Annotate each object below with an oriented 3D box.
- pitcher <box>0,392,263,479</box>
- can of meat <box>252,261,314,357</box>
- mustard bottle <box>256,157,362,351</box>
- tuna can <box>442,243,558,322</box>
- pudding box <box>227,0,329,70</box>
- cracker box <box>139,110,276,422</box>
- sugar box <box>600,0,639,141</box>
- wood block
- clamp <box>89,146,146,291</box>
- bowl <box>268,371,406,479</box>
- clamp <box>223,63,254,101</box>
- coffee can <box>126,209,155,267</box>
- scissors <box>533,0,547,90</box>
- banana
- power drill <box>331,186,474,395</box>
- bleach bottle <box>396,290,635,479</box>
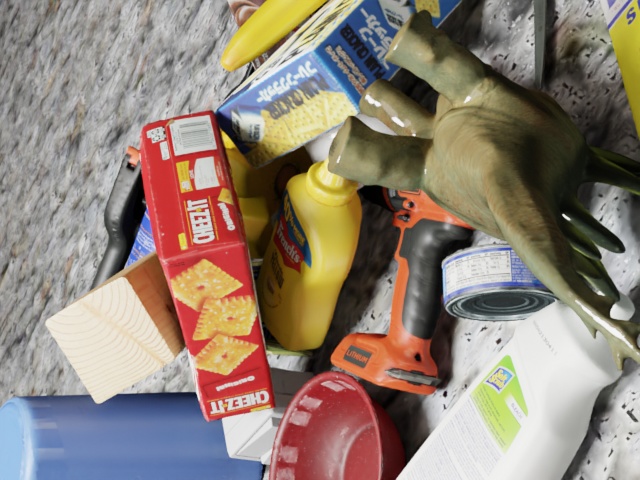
[{"bbox_3d":[-0.188,0.217,1.025,0.145,0.242,0.149,-32,58,47],"label":"pitcher"},{"bbox_3d":[-0.043,0.066,1.032,0.102,0.057,0.084,-7,70,56],"label":"can of meat"},{"bbox_3d":[-0.006,0.001,0.893,0.192,0.058,0.096,109,150,-45],"label":"mustard bottle"},{"bbox_3d":[0.128,0.031,0.744,0.086,0.086,0.034,-26,58,52],"label":"tuna can"},{"bbox_3d":[-0.040,-0.228,1.011,0.090,0.113,0.039,-21,44,1],"label":"pudding box"},{"bbox_3d":[-0.095,0.025,0.903,0.214,0.072,0.164,85,171,-47],"label":"cracker box"},{"bbox_3d":[0.234,-0.136,0.680,0.093,0.048,0.176,-40,47,43],"label":"sugar box"},{"bbox_3d":[-0.173,0.070,1.044,0.090,0.091,0.206,-30,5,11],"label":"wood block"},{"bbox_3d":[-0.211,-0.020,1.232,0.164,0.036,0.210,-45,-25,-54],"label":"clamp"},{"bbox_3d":[0.022,0.191,0.877,0.162,0.055,0.162,-29,54,50],"label":"bowl"},{"bbox_3d":[-0.077,-0.148,1.188,0.172,0.039,0.120,-57,26,36],"label":"clamp"},{"bbox_3d":[-0.166,0.036,1.196,0.103,0.102,0.140,41,113,56],"label":"coffee can"},{"bbox_3d":[0.164,-0.213,0.852,0.096,0.016,0.202,6,83,60],"label":"scissors"},{"bbox_3d":[-0.011,-0.223,0.956,0.198,0.037,0.069,-36,9,21],"label":"banana"},{"bbox_3d":[0.065,0.022,0.875,0.185,0.057,0.187,15,92,66],"label":"power drill"},{"bbox_3d":[0.130,0.138,0.722,0.251,0.068,0.103,-58,37,23],"label":"bleach bottle"}]
